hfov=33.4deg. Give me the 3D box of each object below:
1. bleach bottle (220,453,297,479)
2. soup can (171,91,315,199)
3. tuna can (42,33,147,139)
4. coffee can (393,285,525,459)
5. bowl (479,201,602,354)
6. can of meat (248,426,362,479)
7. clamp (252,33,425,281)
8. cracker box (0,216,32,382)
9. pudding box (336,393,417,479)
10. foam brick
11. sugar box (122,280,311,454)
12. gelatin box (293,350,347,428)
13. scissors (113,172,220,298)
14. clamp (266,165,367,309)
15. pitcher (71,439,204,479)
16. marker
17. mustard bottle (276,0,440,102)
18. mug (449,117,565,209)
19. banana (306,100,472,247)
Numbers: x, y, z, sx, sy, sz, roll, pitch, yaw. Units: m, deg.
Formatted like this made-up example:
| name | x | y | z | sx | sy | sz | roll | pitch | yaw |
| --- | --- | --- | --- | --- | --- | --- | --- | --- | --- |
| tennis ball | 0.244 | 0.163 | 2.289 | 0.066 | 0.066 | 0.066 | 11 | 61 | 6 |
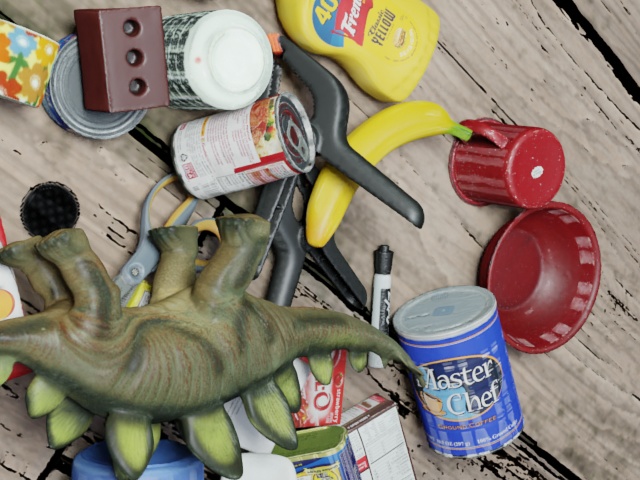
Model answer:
| name | x | y | z | sx | sy | sz | roll | pitch | yaw |
| --- | --- | --- | --- | --- | --- | --- | --- | --- | --- |
| bleach bottle | -0.060 | 0.313 | 0.943 | 0.068 | 0.102 | 0.251 | 4 | 120 | -2 |
| soup can | -0.064 | -0.077 | 0.884 | 0.068 | 0.102 | 0.068 | 45 | 38 | -51 |
| tuna can | -0.180 | -0.124 | 0.852 | 0.085 | 0.034 | 0.086 | -6 | 101 | -32 |
| coffee can | 0.139 | 0.130 | 1.060 | 0.102 | 0.103 | 0.140 | -27 | 112 | -27 |
| bowl | 0.221 | 0.036 | 1.125 | 0.161 | 0.055 | 0.162 | -6 | 101 | -32 |
| can of meat | -0.012 | 0.224 | 0.986 | 0.102 | 0.057 | 0.084 | -13 | 107 | 12 |
| clamp | -0.021 | -0.075 | 0.924 | 0.165 | 0.036 | 0.210 | -24 | 78 | 10 |
| cracker box | -0.313 | 0.015 | 0.768 | 0.163 | 0.072 | 0.214 | -18 | 108 | -28 |
| pudding box | 0.045 | 0.222 | 1.054 | 0.089 | 0.039 | 0.113 | -26 | 113 | -28 |
| foam brick | -0.151 | -0.139 | 0.815 | 0.052 | 0.051 | 0.078 | -12 | 104 | -31 |
| sugar box | -0.103 | 0.111 | 0.920 | 0.176 | 0.048 | 0.093 | 30 | 82 | -24 |
| gelatin box | -0.013 | 0.131 | 1.005 | 0.073 | 0.030 | 0.089 | 2 | 98 | -33 |
| scissors | -0.135 | 0.032 | 0.872 | 0.096 | 0.016 | 0.201 | 37 | 55 | -22 |
| clamp | -0.006 | 0.001 | 0.984 | 0.120 | 0.039 | 0.171 | -7 | 100 | -44 |
| pitcher | -0.165 | 0.294 | 0.887 | 0.148 | 0.145 | 0.243 | -2 | 95 | -45 |
| marker | 0.060 | 0.065 | 1.047 | 0.020 | 0.020 | 0.121 | -2 | 99 | -33 |
| mustard bottle | 0.018 | -0.207 | 0.952 | 0.191 | 0.058 | 0.096 | 29 | 83 | -33 |
| mug | 0.183 | -0.082 | 1.065 | 0.117 | 0.082 | 0.093 | 43 | 75 | -31 |
| banana | 0.050 | -0.073 | 0.966 | 0.197 | 0.037 | 0.070 | -36 | 80 | -18 |
